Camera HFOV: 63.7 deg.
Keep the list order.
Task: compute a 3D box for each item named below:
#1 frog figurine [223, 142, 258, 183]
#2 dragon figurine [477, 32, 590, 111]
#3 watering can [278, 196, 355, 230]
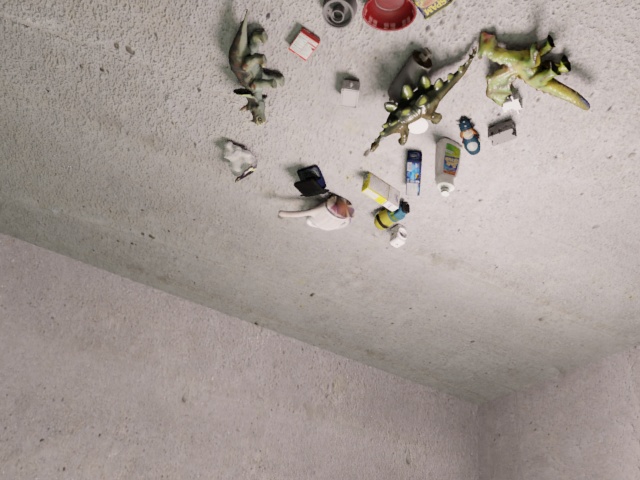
[{"bbox_3d":[-0.344,-0.344,2.174,0.159,0.124,0.135,58,143,1],"label":"frog figurine"},{"bbox_3d":[0.648,-0.508,1.634,0.406,0.125,0.240,43,142,-22],"label":"dragon figurine"},{"bbox_3d":[0.007,-0.117,2.315,0.346,0.106,0.221,13,149,-32],"label":"watering can"}]
